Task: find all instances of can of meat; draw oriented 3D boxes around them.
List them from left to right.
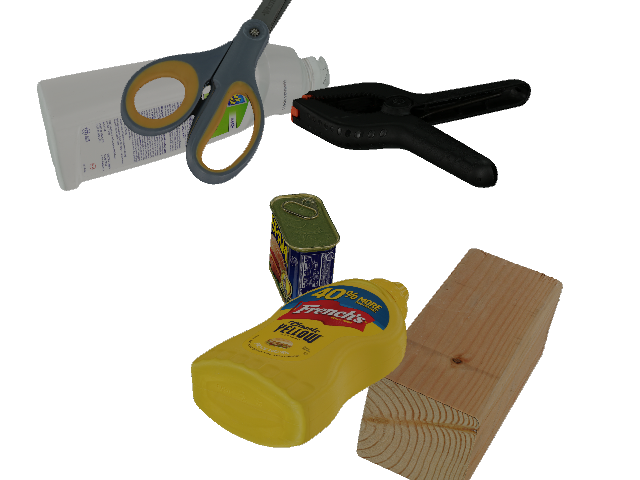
[{"bbox_3d":[-0.020,0.013,1.121,0.057,0.084,0.102,-6,35,-15],"label":"can of meat"}]

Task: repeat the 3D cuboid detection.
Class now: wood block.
[{"bbox_3d":[0.119,0.102,0.885,0.091,0.090,0.205,22,37,20],"label":"wood block"}]

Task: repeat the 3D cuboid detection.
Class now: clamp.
[{"bbox_3d":[0.077,-0.110,0.934,0.210,0.036,0.164,13,36,23],"label":"clamp"}]

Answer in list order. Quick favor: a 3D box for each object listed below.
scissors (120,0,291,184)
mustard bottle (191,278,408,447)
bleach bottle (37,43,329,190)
[{"bbox_3d":[-0.063,-0.127,0.670,0.096,0.201,0.016,14,-27,-6],"label":"scissors"},{"bbox_3d":[0.005,0.073,0.749,0.096,0.058,0.191,13,28,34],"label":"mustard bottle"},{"bbox_3d":[-0.115,-0.118,0.939,0.250,0.068,0.103,-14,-31,-14],"label":"bleach bottle"}]
